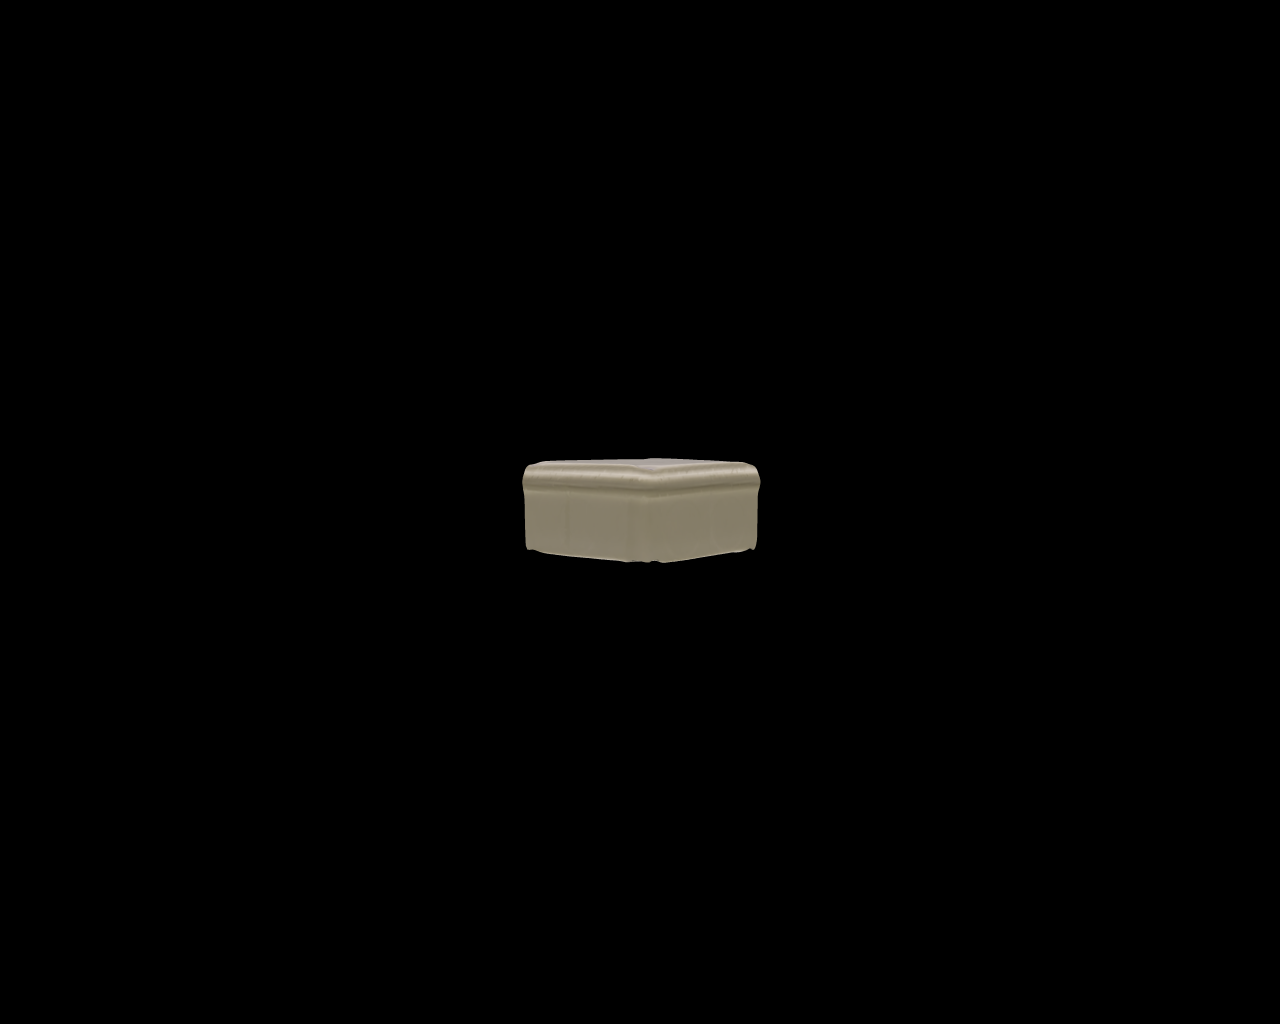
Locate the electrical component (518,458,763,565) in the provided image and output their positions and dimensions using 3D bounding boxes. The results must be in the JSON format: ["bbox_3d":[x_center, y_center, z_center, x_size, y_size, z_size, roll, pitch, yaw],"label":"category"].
[{"bbox_3d":[0.001,-0.003,0.650,0.109,0.056,0.109,4,6,43],"label":"electrical component"}]
